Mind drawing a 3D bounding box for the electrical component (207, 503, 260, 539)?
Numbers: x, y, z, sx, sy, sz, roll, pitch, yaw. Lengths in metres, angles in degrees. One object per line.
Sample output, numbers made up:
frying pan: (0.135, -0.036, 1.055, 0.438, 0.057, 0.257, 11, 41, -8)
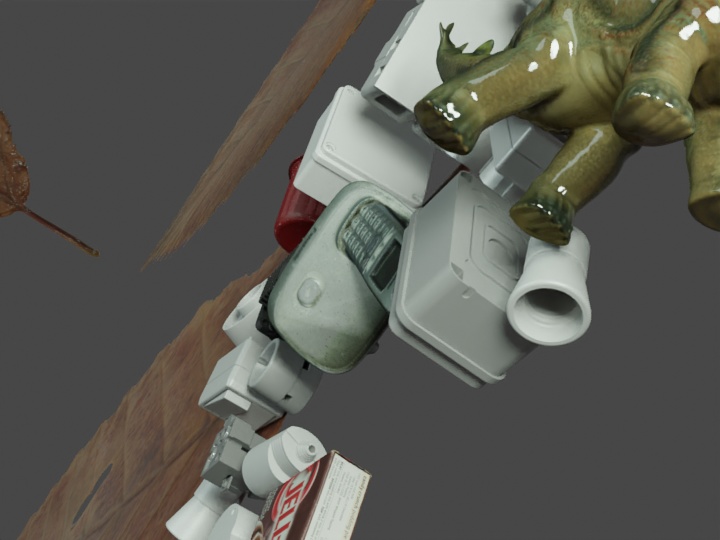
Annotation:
electrical component: (-0.105, 0.218, 0.766, 0.052, 0.074, 0.138, -52, 16, 22)

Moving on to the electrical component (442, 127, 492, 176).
electrical component: (0.103, -0.115, 0.834, 0.081, 0.043, 0.043, -55, 15, 9)

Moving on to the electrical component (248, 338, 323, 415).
electrical component: (-0.066, 0.093, 0.950, 0.055, 0.047, 0.055, -52, 16, 21)

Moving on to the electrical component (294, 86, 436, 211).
electrical component: (0.007, -0.098, 0.983, 0.056, 0.109, 0.108, -49, 17, 41)

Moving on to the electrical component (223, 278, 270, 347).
electrical component: (-0.098, 0.051, 1.153, 0.099, 0.064, 0.099, -40, 13, 11)

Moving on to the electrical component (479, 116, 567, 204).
electrical component: (0.106, -0.068, 0.720, 0.076, 0.047, 0.065, -50, 16, 26)

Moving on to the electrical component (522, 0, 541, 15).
electrical component: (0.148, -0.220, 0.843, 0.052, 0.074, 0.138, -39, 23, 51)

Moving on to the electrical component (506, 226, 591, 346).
electrical component: (0.106, 0.004, 0.588, 0.044, 0.044, 0.065, -46, 14, 38)

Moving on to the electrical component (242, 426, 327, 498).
electrical component: (-0.054, 0.144, 0.814, 0.081, 0.043, 0.043, -37, 25, 54)

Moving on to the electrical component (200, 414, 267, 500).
electrical component: (-0.093, 0.159, 0.887, 0.048, 0.055, 0.066, -44, 20, 43)

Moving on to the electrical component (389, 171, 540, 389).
electrical component: (0.066, 0.005, 0.641, 0.057, 0.078, 0.113, -44, 20, 33)

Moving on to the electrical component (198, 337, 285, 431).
electrical component: (-0.108, 0.115, 1.011, 0.096, 0.062, 0.061, -36, 26, 55)

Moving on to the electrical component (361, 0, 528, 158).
electrical component: (0.093, -0.202, 0.922, 0.186, 0.105, 0.060, -60, 15, -7)

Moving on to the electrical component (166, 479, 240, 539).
electrical component: (-0.135, 0.210, 0.949, 0.065, 0.044, 0.044, -54, 14, -6)
